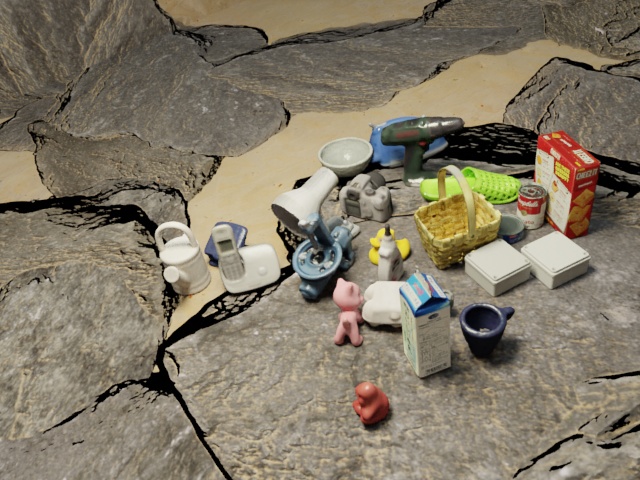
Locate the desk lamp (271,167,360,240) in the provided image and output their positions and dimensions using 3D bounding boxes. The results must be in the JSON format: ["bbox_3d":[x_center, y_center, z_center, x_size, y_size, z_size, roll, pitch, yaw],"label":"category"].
[{"bbox_3d":[-0.011,-0.064,1.443,0.117,0.214,0.204,26,52,36],"label":"desk lamp"}]

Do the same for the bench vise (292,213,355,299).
[{"bbox_3d":[0.001,0.004,1.355,0.121,0.220,0.207,5,42,18],"label":"bench vise"}]

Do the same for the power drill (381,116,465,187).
[{"bbox_3d":[0.287,-0.252,1.602,0.229,0.209,0.076,5,42,18],"label":"power drill"}]

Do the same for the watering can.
[{"bbox_3d":[-0.340,0.040,1.408,0.101,0.194,0.172,-20,41,-11],"label":"watering can"}]

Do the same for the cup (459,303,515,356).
[{"bbox_3d":[0.341,0.184,1.165,0.118,0.095,0.091,-20,41,-11],"label":"cup"}]

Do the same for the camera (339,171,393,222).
[{"bbox_3d":[0.141,-0.135,1.581,0.142,0.101,0.137,16,47,28],"label":"camera"}]

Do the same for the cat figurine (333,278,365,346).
[{"bbox_3d":[0.061,0.148,1.252,0.067,0.118,0.128,-2,41,11],"label":"cat figurine"}]

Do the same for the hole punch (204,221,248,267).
[{"bbox_3d":[-0.240,0.015,1.496,0.108,0.091,0.101,10,44,23],"label":"hole punch"}]

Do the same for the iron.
[{"bbox_3d":[0.264,-0.318,1.738,0.258,0.142,0.118,-14,40,-4],"label":"iron"}]

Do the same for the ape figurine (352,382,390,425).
[{"bbox_3d":[0.092,0.301,1.085,0.076,0.092,0.078,2,41,15],"label":"ape figurine"}]

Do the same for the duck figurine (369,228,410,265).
[{"bbox_3d":[0.170,0.009,1.417,0.104,0.086,0.077,-12,40,-2],"label":"duck figurine"}]

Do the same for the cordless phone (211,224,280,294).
[{"bbox_3d":[-0.181,0.033,1.389,0.147,0.185,0.094,-17,40,-7],"label":"cordless phone"}]

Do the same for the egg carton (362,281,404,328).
[{"bbox_3d":[0.169,0.145,1.269,0.150,0.069,0.107,0,41,12],"label":"egg carton"}]

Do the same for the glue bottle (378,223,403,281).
[{"bbox_3d":[0.160,0.032,1.323,0.037,0.173,0.078,16,47,28],"label":"glue bottle"}]

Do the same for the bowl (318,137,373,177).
[{"bbox_3d":[0.081,-0.240,1.738,0.167,0.075,0.167,-6,40,5],"label":"bowl"}]
